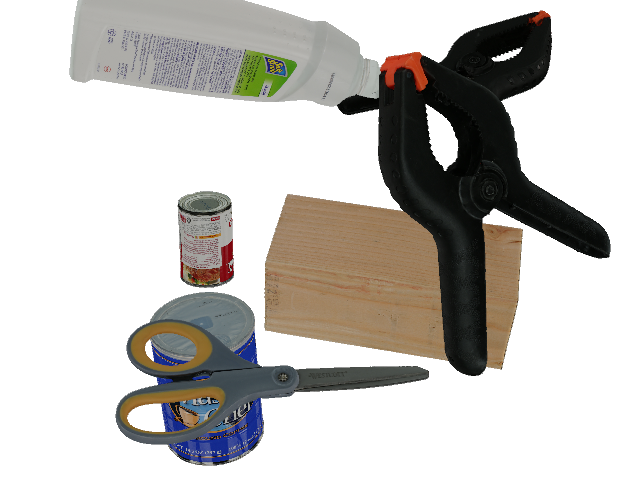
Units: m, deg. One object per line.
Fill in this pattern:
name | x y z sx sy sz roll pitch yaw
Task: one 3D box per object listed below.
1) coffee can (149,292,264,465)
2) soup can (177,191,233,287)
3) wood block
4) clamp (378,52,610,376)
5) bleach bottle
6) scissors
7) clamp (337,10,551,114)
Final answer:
coffee can | -0.111 0.137 1.062 0.103 0.140 0.103 -2 33 1
soup can | -0.142 -0.002 1.323 0.068 0.102 0.068 1 26 0
wood block | 0.062 0.035 0.918 0.206 0.090 0.090 9 44 6
clamp | 0.076 -0.016 0.563 0.120 0.171 0.039 -49 19 -23
bleach bottle | -0.072 -0.152 0.869 0.250 0.068 0.103 11 -29 -11
scissors | -0.038 0.078 0.697 0.201 0.096 0.016 -15 -34 -17
clamp | 0.142 -0.139 0.944 0.209 0.036 0.165 -32 45 -20
